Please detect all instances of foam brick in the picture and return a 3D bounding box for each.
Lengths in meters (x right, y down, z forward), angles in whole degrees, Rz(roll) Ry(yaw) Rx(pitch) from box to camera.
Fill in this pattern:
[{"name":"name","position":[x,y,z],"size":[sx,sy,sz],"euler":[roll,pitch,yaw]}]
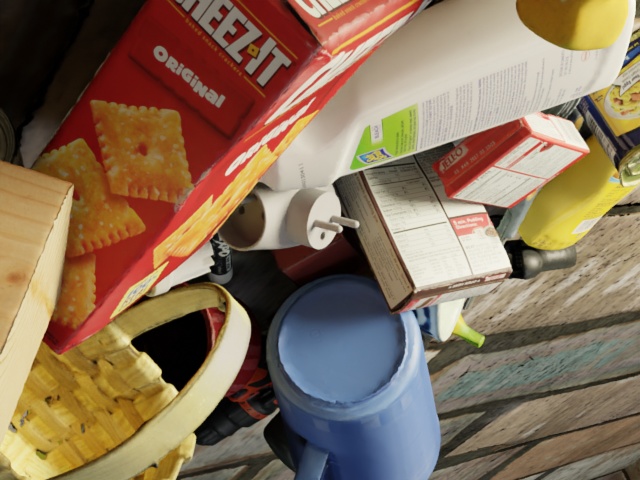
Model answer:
[{"name":"foam brick","position":[-0.005,0.001,0.764],"size":[0.051,0.053,0.078],"euler":[-28,155,7]}]

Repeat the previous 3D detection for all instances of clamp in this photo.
[{"name":"clamp","position":[0.185,0.018,0.958],"size":[0.171,0.039,0.120],"euler":[-10,-171,-39]}]

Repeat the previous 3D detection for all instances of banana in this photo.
[{"name":"banana","position":[0.070,0.049,0.922],"size":[0.197,0.070,0.037],"euler":[21,91,-46]}]

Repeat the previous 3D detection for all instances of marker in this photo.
[{"name":"marker","position":[-0.070,-0.004,0.733],"size":[0.020,0.020,0.121],"euler":[-20,155,-14]}]

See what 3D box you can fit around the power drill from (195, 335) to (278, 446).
[{"name":"power drill","position":[-0.085,0.122,0.928],"size":[0.185,0.057,0.187],"euler":[-38,156,17]}]

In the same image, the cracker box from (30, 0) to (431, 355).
[{"name":"cracker box","position":[-0.048,-0.059,0.496],"size":[0.214,0.072,0.164],"euler":[-44,-179,35]}]

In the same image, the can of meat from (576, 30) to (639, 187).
[{"name":"can of meat","position":[0.238,-0.101,0.760],"size":[0.102,0.084,0.057],"euler":[-30,156,9]}]

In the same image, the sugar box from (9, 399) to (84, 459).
[{"name":"sugar box","position":[-0.209,0.159,0.821],"size":[0.176,0.048,0.093],"euler":[7,146,-13]}]

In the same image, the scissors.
[{"name":"scissors","position":[0.162,-0.028,0.849],"size":[0.096,0.016,0.202],"euler":[-45,161,-33]}]

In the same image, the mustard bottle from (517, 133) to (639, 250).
[{"name":"mustard bottle","position":[0.242,-0.068,0.859],"size":[0.096,0.058,0.192],"euler":[-12,153,-45]}]

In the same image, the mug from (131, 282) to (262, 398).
[{"name":"mug","position":[-0.106,0.079,0.791],"size":[0.117,0.093,0.081],"euler":[-14,167,26]}]

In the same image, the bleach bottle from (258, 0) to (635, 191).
[{"name":"bleach bottle","position":[0.053,-0.091,0.628],"size":[0.250,0.068,0.102],"euler":[-21,153,-5]}]

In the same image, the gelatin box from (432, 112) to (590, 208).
[{"name":"gelatin box","position":[0.129,-0.056,0.723],"size":[0.073,0.030,0.089],"euler":[-39,153,30]}]

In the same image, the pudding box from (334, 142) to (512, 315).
[{"name":"pudding box","position":[0.071,-0.011,0.741],"size":[0.089,0.113,0.039],"euler":[-10,154,-30]}]

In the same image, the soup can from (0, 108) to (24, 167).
[{"name":"soup can","position":[-0.179,-0.019,0.536],"size":[0.068,0.068,0.102],"euler":[-18,154,-17]}]

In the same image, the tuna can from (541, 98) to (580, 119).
[{"name":"tuna can","position":[0.134,-0.096,0.728],"size":[0.086,0.034,0.086],"euler":[-21,156,-10]}]

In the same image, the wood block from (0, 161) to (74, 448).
[{"name":"wood block","position":[-0.209,0.004,0.401],"size":[0.206,0.090,0.091],"euler":[17,144,-6]}]

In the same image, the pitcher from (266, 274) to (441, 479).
[{"name":"pitcher","position":[0.023,0.130,0.823],"size":[0.145,0.149,0.243],"euler":[-19,154,-3]}]
